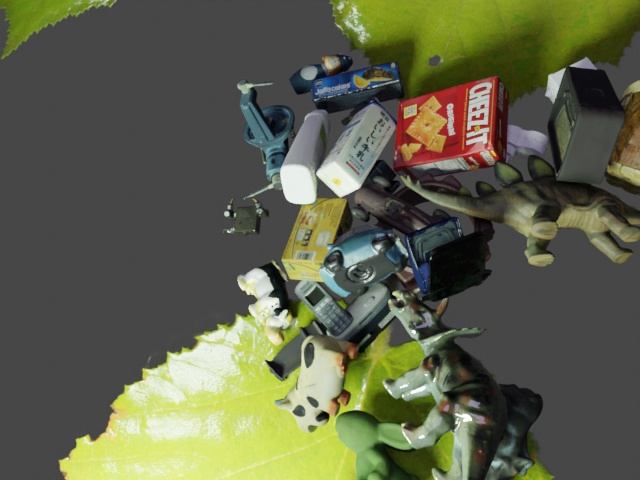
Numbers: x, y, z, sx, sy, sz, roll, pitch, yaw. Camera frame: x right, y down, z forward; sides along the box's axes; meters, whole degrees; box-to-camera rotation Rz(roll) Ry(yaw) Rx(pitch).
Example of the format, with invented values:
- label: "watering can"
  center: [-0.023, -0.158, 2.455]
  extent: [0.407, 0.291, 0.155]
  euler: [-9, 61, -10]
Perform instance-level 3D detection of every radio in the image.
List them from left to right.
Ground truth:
- label: "radio"
  center: [0.458, -0.207, 0.939]
  extent: [0.073, 0.131, 0.230]
  euler: [9, 38, 10]

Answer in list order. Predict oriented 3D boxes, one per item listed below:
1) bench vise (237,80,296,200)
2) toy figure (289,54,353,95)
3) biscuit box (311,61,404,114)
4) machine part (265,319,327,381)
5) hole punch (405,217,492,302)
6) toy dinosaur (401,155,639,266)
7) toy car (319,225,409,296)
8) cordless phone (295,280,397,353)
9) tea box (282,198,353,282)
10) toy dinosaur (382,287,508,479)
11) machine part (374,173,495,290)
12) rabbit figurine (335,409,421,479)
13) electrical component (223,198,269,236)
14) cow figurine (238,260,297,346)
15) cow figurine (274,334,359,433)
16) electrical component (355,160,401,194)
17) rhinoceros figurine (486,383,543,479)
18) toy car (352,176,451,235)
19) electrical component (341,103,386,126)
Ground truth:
- label: "bench vise"
  center: [-0.115, -0.225, 1.144]
  extent: [0.129, 0.240, 0.224]
  euler: [-6, 52, 19]
- label: "toy figure"
  center: [0.005, -0.393, 1.262]
  extent: [0.154, 0.058, 0.064]
  euler: [-26, 103, 5]
- label: "biscuit box"
  center: [0.083, -0.340, 1.210]
  extent: [0.203, 0.062, 0.059]
  euler: [-9, 66, 14]
- label: "machine part"
  center: [-0.038, 0.220, 1.048]
  extent: [0.139, 0.039, 0.084]
  euler: [-35, 69, 1]
- label: "hole punch"
  center: [0.211, 0.031, 0.910]
  extent: [0.142, 0.115, 0.092]
  euler: [-21, 34, -17]
- label: "toy dinosaur"
  center: [0.381, -0.057, 0.940]
  extent: [0.472, 0.105, 0.199]
  euler: [5, 45, -4]
- label: "toy car"
  center: [0.076, 0.023, 0.974]
  extent: [0.162, 0.109, 0.103]
  euler: [-31, 40, 18]
- label: "cordless phone"
  center: [0.048, 0.113, 1.038]
  extent: [0.146, 0.088, 0.184]
  euler: [-45, 59, -2]
- label: "tea box"
  center: [-0.002, -0.003, 1.076]
  extent: [0.098, 0.068, 0.170]
  euler: [5, 50, 21]
- label: "toy dinosaur"
  center: [0.220, 0.248, 0.849]
  extent: [0.192, 0.131, 0.405]
  euler: [-38, 39, 11]
- label: "machine part"
  center: [0.212, -0.013, 1.030]
  extent: [0.201, 0.087, 0.201]
  euler: [-34, 64, 4]
- label: "rabbit figurine"
  center: [0.091, 0.363, 0.903]
  extent: [0.159, 0.121, 0.170]
  euler: [-24, 67, 2]
- label: "electrical component"
  center: [-0.166, -0.051, 1.189]
  extent: [0.102, 0.045, 0.078]
  euler: [3, 69, 19]
- label: "cow figurine"
  center: [-0.093, 0.126, 1.088]
  extent: [0.098, 0.068, 0.167]
  euler: [-30, 65, -1]
- label: "cow figurine"
  center: [-0.010, 0.260, 0.965]
  extent: [0.127, 0.085, 0.194]
  euler: [19, 111, 29]
- label: "electrical component"
  center: [0.113, -0.121, 1.091]
  extent: [0.075, 0.047, 0.119]
  euler: [-47, 20, -2]
- label: "rhinoceros figurine"
  center: [0.299, 0.328, 0.882]
  extent: [0.112, 0.073, 0.190]
  euler: [26, 77, 14]
- label: "toy car"
  center: [0.150, -0.046, 0.988]
  extent: [0.202, 0.053, 0.089]
  euler: [34, 80, 27]
- label: "electrical component"
  center: [0.098, -0.275, 1.203]
  extent: [0.094, 0.021, 0.063]
  euler: [-35, 63, 3]
